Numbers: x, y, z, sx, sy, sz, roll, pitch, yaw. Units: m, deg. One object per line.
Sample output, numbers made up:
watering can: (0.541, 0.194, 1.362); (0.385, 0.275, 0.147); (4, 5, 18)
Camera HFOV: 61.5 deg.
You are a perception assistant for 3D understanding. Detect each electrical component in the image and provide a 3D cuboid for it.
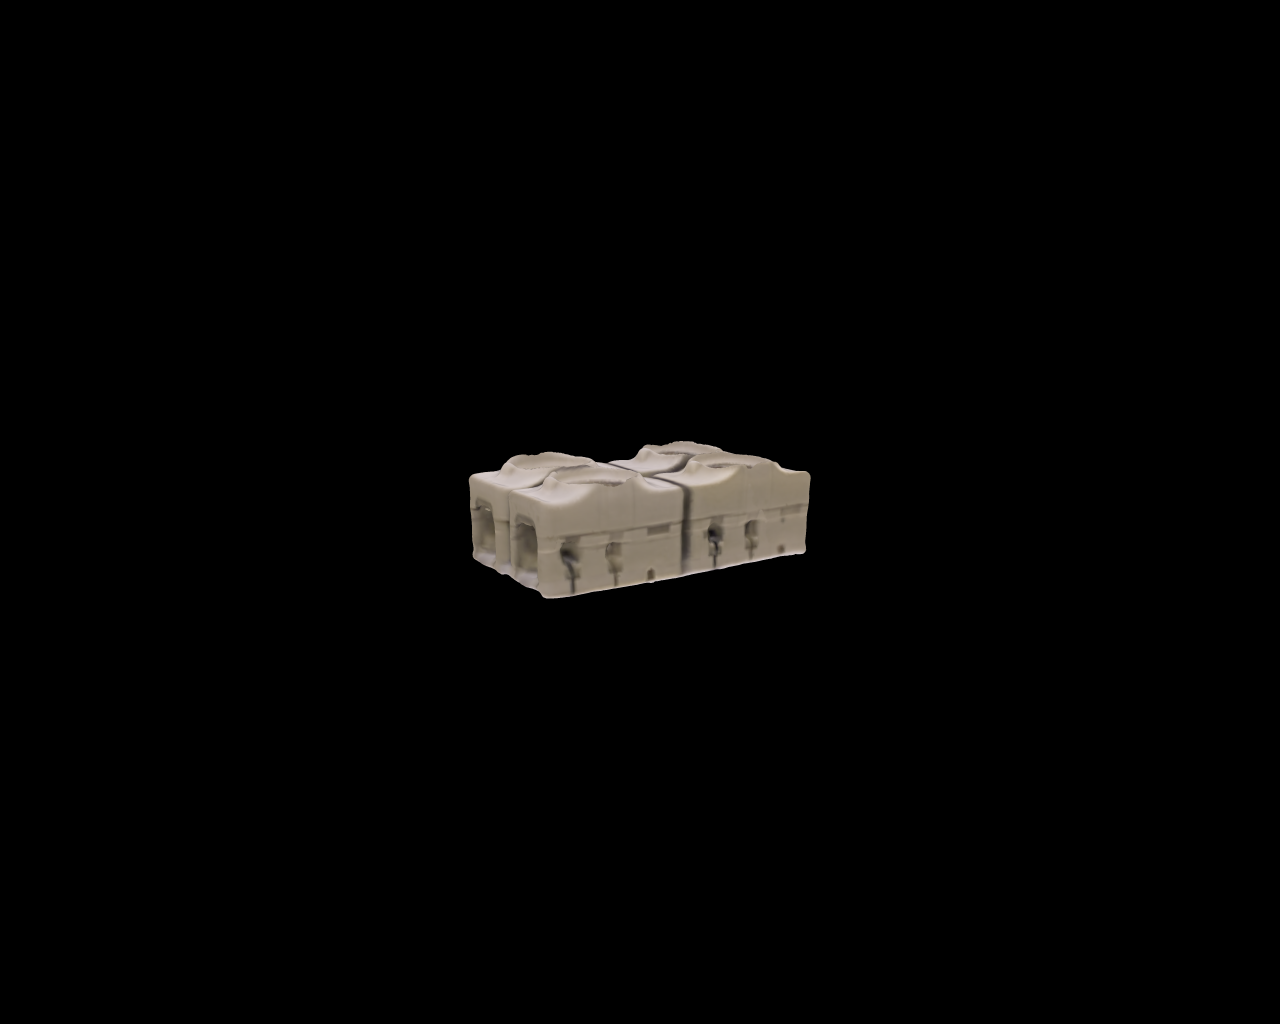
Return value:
electrical component: (0.001, -0.003, 0.650); (0.186, 0.060, 0.105); (-8, 15, -30)
